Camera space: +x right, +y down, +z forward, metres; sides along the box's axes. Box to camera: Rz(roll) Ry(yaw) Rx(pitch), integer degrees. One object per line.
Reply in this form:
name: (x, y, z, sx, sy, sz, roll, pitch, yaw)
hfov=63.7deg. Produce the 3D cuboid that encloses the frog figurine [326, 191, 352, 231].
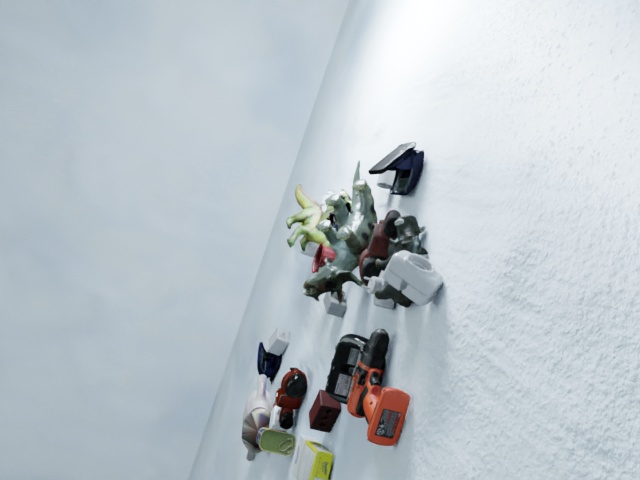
frog figurine: (0.091, -0.058, 1.479, 0.157, 0.122, 0.139, 39, -126, -65)

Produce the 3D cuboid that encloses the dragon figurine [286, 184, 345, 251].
dragon figurine: (0.005, -0.089, 1.760, 0.240, 0.120, 0.420, -25, 48, 26)

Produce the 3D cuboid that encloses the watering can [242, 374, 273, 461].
watering can: (-0.214, 0.640, 1.749, 0.226, 0.104, 0.345, -122, 40, -80)
